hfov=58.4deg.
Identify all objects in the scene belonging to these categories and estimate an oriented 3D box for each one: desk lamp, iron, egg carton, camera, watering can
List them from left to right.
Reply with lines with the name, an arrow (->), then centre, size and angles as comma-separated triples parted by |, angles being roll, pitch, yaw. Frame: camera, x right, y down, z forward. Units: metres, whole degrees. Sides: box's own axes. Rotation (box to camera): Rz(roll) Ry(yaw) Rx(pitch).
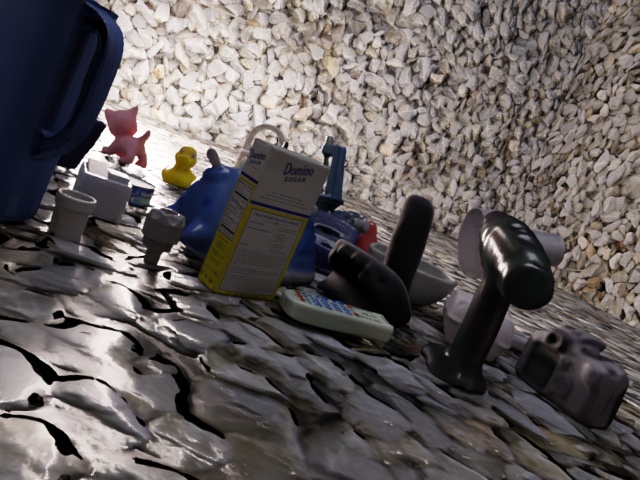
watering can -> -0.145, -0.177, 1.335 | 0.101, 0.194, 0.172 | 22, 9, -9
iron -> -0.078, -0.026, 0.776 | 0.259, 0.141, 0.118 | 15, 12, -43
egg carton -> 0.242, 0.131, 0.890 | 0.107, 0.069, 0.150 | 24, 9, 6
desk lamp -> 0.322, 0.067, 1.005 | 0.203, 0.213, 0.117 | 21, 9, -14
camera -> 0.376, 0.186, 0.803 | 0.137, 0.101, 0.142 | 19, 10, -26

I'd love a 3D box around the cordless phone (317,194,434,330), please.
cordless phone -> 0.087, 0.016, 0.800 | 0.094, 0.185, 0.147 | 15, 12, -42

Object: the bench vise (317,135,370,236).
bench vise -> 0.027, -0.086, 1.148 | 0.207, 0.220, 0.122 | 26, 9, 18

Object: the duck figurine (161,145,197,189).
duck figurine -> -0.290, -0.161, 1.222 | 0.077, 0.086, 0.104 | 22, 9, -9

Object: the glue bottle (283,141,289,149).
glue bottle -> -0.104, -0.136, 1.263 | 0.037, 0.173, 0.078 | 24, 9, 7

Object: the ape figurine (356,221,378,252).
ape figurine -> 0.093, 0.005, 1.193 | 0.078, 0.092, 0.076 | 22, 9, -7

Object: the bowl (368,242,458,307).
bowl -> 0.151, 0.070, 1.004 | 0.167, 0.075, 0.167 | 23, 9, -3

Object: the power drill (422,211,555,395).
power drill -> 0.204, 0.069, 0.704 | 0.075, 0.208, 0.229 | 23, 9, -3

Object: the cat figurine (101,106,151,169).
cat figurine -> -0.409, -0.229, 1.220 | 0.127, 0.118, 0.067 | 27, 10, 26

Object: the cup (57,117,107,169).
cup -> -0.401, -0.166, 0.937 | 0.091, 0.095, 0.118 | 25, 9, 12

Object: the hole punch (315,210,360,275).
hole punch -> 0.009, 0.004, 0.987 | 0.108, 0.091, 0.101 | 24, 9, 5
